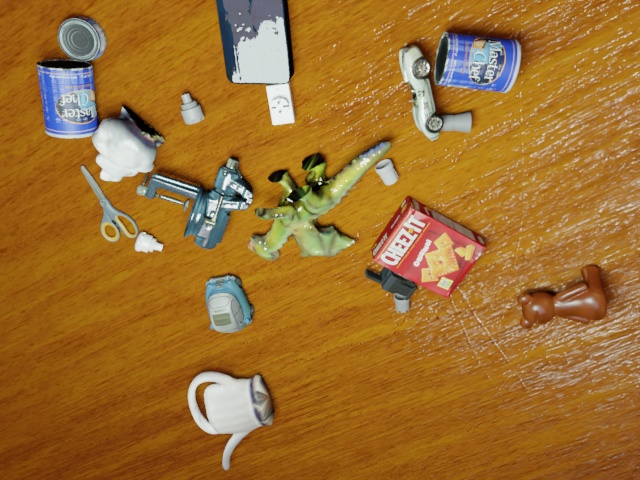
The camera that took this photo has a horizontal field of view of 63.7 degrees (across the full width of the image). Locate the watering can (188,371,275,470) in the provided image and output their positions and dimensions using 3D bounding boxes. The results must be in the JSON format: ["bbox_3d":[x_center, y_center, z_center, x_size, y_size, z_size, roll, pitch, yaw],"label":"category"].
[{"bbox_3d":[-0.231,0.495,1.431,0.224,0.106,0.341,-13,114,7],"label":"watering can"}]

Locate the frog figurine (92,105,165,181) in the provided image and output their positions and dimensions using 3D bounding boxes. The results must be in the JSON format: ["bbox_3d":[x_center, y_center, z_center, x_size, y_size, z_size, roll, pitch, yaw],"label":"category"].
[{"bbox_3d":[-0.425,-0.185,1.099,0.158,0.125,0.135,-46,135,10],"label":"frog figurine"}]

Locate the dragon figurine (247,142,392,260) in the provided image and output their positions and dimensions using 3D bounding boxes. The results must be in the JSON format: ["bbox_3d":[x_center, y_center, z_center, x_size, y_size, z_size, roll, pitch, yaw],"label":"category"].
[{"bbox_3d":[0.004,-0.059,1.182,0.409,0.125,0.238,-19,132,12],"label":"dragon figurine"}]
